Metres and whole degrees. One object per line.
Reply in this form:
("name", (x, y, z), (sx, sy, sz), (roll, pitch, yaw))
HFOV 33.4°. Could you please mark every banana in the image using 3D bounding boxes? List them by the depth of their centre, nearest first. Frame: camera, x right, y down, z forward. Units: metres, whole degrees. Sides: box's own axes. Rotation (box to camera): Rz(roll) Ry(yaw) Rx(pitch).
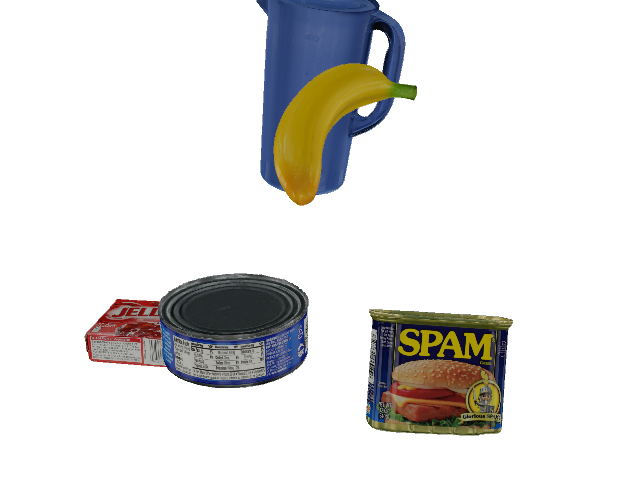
("banana", (0.007, -0.093, 0.816), (0.070, 0.037, 0.197), (21, 41, 20))

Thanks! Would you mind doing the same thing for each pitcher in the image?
("pitcher", (0.001, -0.181, 1.299), (0.144, 0.243, 0.149), (-6, 28, -25))

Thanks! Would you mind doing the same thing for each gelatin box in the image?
("gelatin box", (-0.146, 0.078, 0.915), (0.089, 0.030, 0.073), (3, 21, 11))

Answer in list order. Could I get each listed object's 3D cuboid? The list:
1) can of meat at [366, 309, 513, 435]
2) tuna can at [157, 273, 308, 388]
("can of meat", (0.084, 0.095, 0.775), (0.102, 0.084, 0.057), (4, -1, -7))
("tuna can", (-0.049, 0.051, 0.611), (0.086, 0.034, 0.086), (-1, 21, 0))
